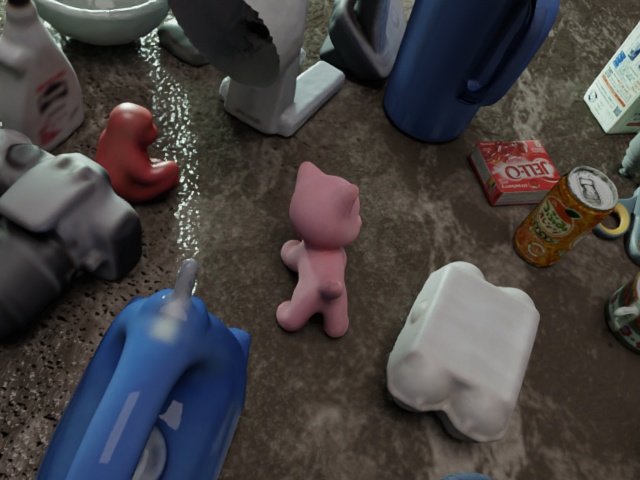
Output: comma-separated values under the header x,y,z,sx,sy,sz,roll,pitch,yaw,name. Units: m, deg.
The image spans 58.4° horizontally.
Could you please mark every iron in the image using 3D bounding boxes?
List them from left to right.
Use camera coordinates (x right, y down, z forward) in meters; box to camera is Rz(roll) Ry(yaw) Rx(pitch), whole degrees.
x,y,z,sx,sy,sz,roll,pitch,yaw,name
-0.120,0.138,0.342,0.118,0.141,0.258,18,54,-3,iron

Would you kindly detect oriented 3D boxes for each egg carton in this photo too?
x,y,z,sx,sy,sz,roll,pitch,yaw,name
0.121,0.090,0.485,0.107,0.069,0.150,28,54,5,egg carton

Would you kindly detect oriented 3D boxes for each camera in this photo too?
x,y,z,sx,sy,sz,roll,pitch,yaw,name
-0.229,-0.005,0.434,0.143,0.101,0.137,29,54,5,camera

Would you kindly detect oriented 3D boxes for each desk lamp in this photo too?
x,y,z,sx,sy,sz,roll,pitch,yaw,name
-0.045,-0.207,0.553,0.118,0.213,0.203,33,55,9,desk lamp

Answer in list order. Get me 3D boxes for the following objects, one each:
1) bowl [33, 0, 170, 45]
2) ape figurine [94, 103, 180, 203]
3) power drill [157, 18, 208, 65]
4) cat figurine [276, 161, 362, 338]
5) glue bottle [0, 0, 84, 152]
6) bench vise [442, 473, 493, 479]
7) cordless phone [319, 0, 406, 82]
x,y,z,sx,sy,sz,roll,pitch,yaw,name
-0.239,-0.266,0.626,0.167,0.074,0.167,7,55,-10,bowl
-0.166,-0.082,0.510,0.076,0.092,0.077,-22,65,-27,ape figurine
-0.119,-0.295,0.596,0.075,0.208,0.230,39,56,13,power drill
0.004,0.002,0.483,0.067,0.117,0.127,5,55,-12,cat figurine
-0.243,-0.150,0.485,0.037,0.173,0.078,26,54,4,glue bottle
0.071,0.200,0.303,0.208,0.219,0.121,-17,62,-25,bench vise
0.072,-0.294,0.662,0.094,0.185,0.147,20,54,-1,cordless phone
